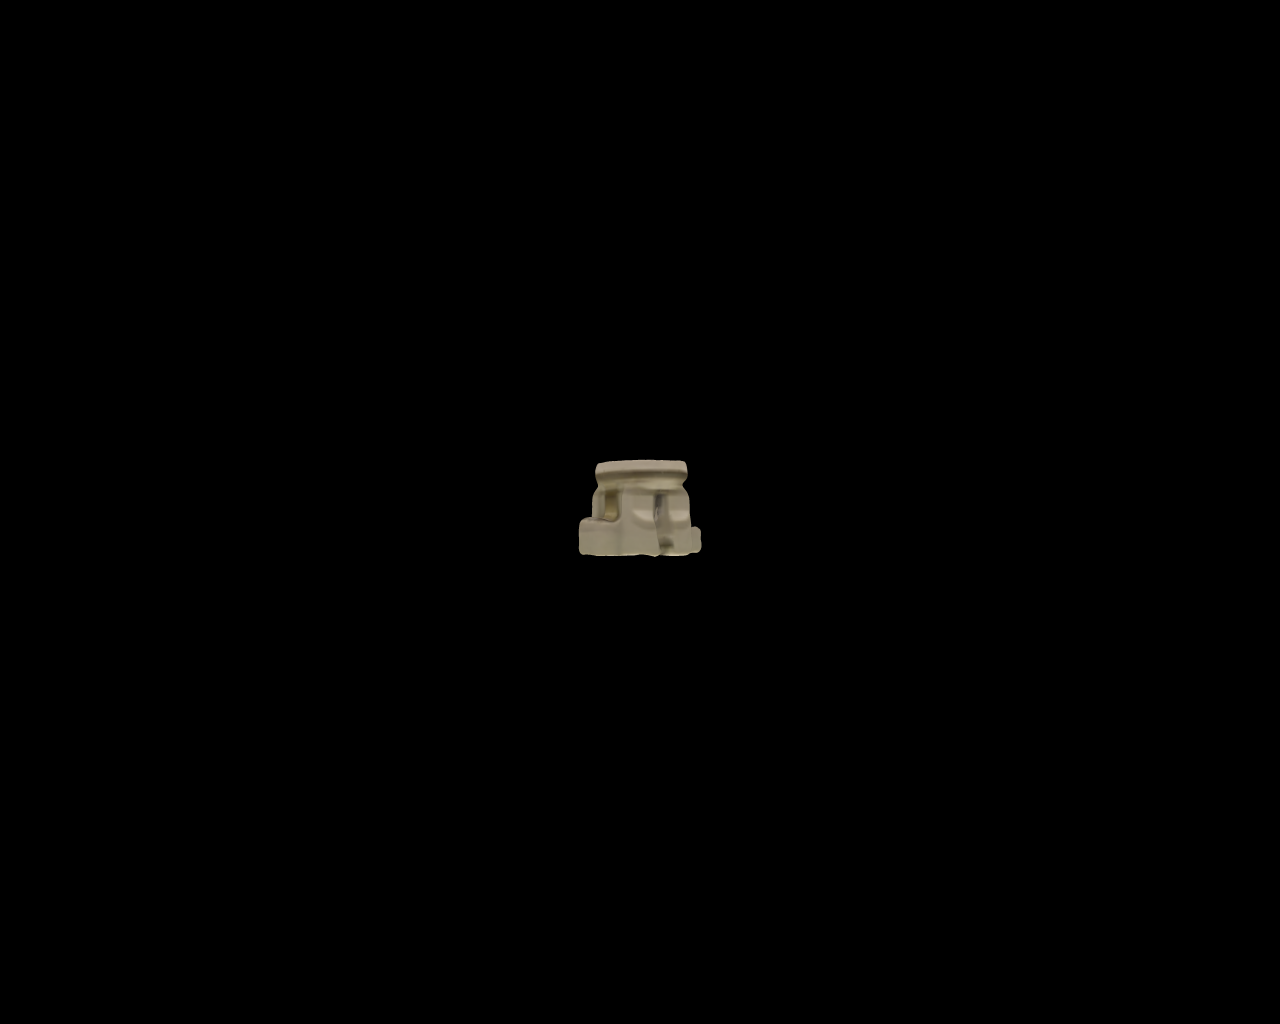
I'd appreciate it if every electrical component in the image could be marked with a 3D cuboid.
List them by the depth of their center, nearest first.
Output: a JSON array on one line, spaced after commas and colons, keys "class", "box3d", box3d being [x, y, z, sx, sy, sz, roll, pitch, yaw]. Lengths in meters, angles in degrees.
[{"class": "electrical component", "box3d": [0.001, -0.003, 0.650, 0.078, 0.057, 0.058, 1, -2, -34]}]
